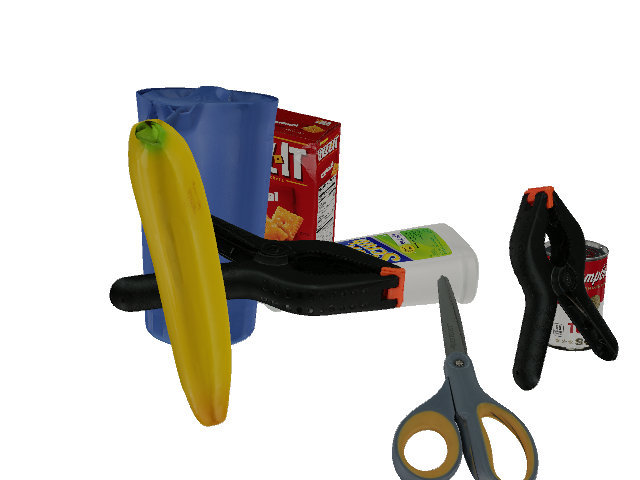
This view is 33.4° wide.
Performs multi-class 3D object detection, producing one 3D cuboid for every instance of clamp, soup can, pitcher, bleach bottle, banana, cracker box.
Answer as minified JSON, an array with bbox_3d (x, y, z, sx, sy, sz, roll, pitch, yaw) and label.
[{"bbox_3d":[-0.039,0.018,0.824,0.210,0.036,0.164,4,24,5],"label":"clamp"},{"bbox_3d":[0.261,0.056,1.112,0.068,0.102,0.068,0,17,0],"label":"soup can"},{"bbox_3d":[-0.107,-0.027,1.034,0.149,0.243,0.145,-1,15,-19],"label":"pitcher"},{"bbox_3d":[0.034,0.039,1.138,0.250,0.068,0.103,-8,30,-17],"label":"bleach bottle"},{"bbox_3d":[0.194,0.043,0.914,0.120,0.171,0.039,-23,7,-39],"label":"clamp"},{"bbox_3d":[-0.079,0.010,0.590,0.037,0.198,0.069,-4,33,9],"label":"banana"},{"bbox_3d":[-0.067,-0.052,1.303,0.164,0.214,0.072,15,32,20],"label":"cracker box"}]

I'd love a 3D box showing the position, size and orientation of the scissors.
[{"bbox_3d":[0.075,0.093,0.697,0.096,0.016,0.202,-10,38,-13],"label":"scissors"}]
